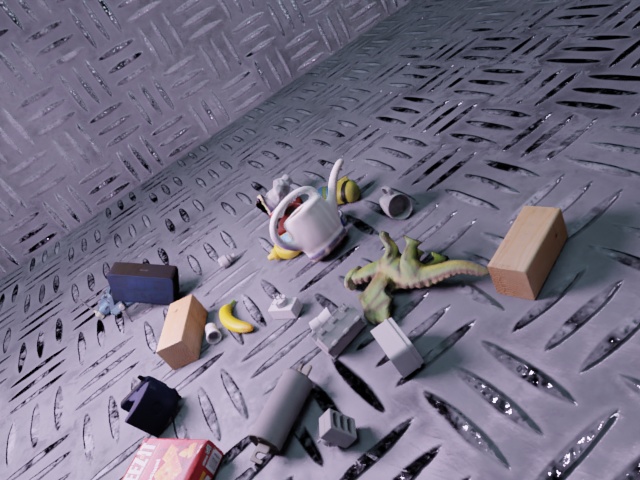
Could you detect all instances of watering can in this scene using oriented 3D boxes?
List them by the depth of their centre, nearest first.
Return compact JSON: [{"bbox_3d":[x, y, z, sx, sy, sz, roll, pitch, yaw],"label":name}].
[{"bbox_3d":[0.005,-0.081,1.600,0.352,0.223,0.103,-43,13,-19],"label":"watering can"}]

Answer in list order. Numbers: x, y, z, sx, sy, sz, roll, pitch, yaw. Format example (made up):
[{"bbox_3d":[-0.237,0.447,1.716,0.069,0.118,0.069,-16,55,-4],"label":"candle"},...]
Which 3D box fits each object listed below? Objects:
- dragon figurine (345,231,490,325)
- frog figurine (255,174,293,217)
[{"bbox_3d":[0.204,0.112,1.290,0.412,0.120,0.245,18,72,54],"label":"dragon figurine"},{"bbox_3d":[-0.155,-0.165,1.954,0.161,0.134,0.124,-37,65,-20],"label":"frog figurine"}]
